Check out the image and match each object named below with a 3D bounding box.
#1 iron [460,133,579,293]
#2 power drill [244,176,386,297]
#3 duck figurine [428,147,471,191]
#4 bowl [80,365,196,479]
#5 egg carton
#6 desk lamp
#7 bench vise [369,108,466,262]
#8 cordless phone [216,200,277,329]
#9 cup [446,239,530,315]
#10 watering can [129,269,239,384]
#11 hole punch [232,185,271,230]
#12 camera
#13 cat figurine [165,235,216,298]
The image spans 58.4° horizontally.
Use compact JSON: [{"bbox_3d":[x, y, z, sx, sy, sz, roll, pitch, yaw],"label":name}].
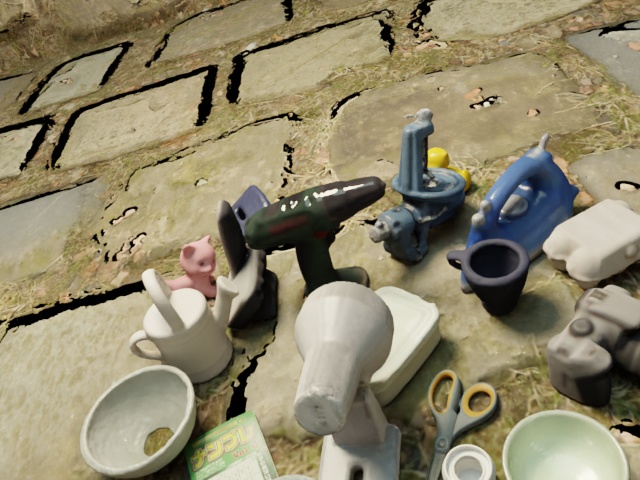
[{"bbox_3d":[0.291,-0.046,0.883,0.259,0.142,0.118,-41,43,-24],"label":"iron"},{"bbox_3d":[0.008,0.003,0.894,0.229,0.209,0.075,-10,40,13],"label":"power drill"},{"bbox_3d":[0.224,-0.130,1.056,0.104,0.086,0.078,8,46,31],"label":"duck figurine"},{"bbox_3d":[-0.240,0.264,0.801,0.167,0.075,0.167,-12,39,10],"label":"bowl"},{"bbox_3d":[0.410,0.005,0.829,0.150,0.069,0.107,-28,39,-9],"label":"egg carton"},{"bbox_3d":[0.032,0.185,0.664,0.117,0.214,0.203,-7,40,16],"label":"desk lamp"},{"bbox_3d":[0.160,-0.084,0.921,0.121,0.220,0.208,7,46,30],"label":"bench vise"},{"bbox_3d":[-0.139,0.039,0.934,0.094,0.185,0.147,-17,39,5],"label":"cordless phone"},{"bbox_3d":[0.240,0.058,0.820,0.117,0.095,0.092,11,48,33],"label":"cup"},{"bbox_3d":[-0.207,0.116,0.866,0.100,0.194,0.173,24,56,42],"label":"watering can"},{"bbox_3d":[-0.136,-0.038,1.100,0.101,0.091,0.108,-29,39,-10],"label":"hole punch"},{"bbox_3d":[0.363,0.128,0.678,0.143,0.101,0.136,-39,42,-22],"label":"camera"},{"bbox_3d":[-0.229,0.054,1.009,0.128,0.118,0.067,-34,41,-17],"label":"cat figurine"}]
